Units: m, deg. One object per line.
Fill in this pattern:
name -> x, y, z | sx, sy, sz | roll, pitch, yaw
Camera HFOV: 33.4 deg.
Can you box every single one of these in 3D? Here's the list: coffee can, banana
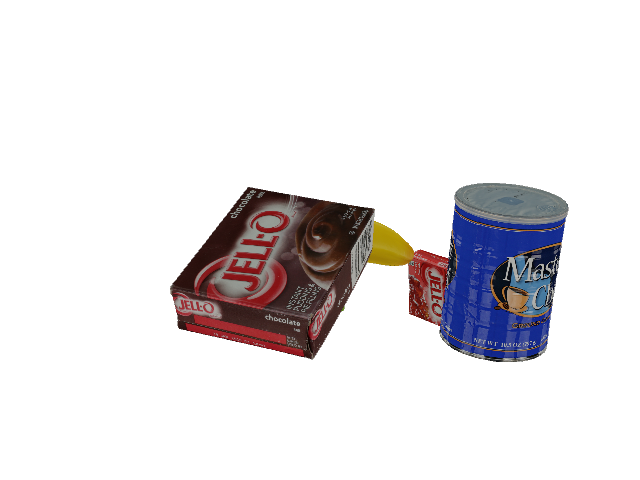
coffee can -> 0.169, 0.028, 0.992 | 0.103, 0.140, 0.103 | 4, 20, -1
banana -> 0.020, 0.011, 0.848 | 0.037, 0.069, 0.197 | -35, -3, 25

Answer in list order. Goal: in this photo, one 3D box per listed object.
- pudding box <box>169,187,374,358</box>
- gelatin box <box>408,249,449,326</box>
pudding box -> -0.026, 0.017, 0.652 | 0.090, 0.039, 0.113 | 11, 37, 19
gelatin box -> 0.148, 0.063, 1.355 | 0.073, 0.089, 0.030 | 21, 36, 38
